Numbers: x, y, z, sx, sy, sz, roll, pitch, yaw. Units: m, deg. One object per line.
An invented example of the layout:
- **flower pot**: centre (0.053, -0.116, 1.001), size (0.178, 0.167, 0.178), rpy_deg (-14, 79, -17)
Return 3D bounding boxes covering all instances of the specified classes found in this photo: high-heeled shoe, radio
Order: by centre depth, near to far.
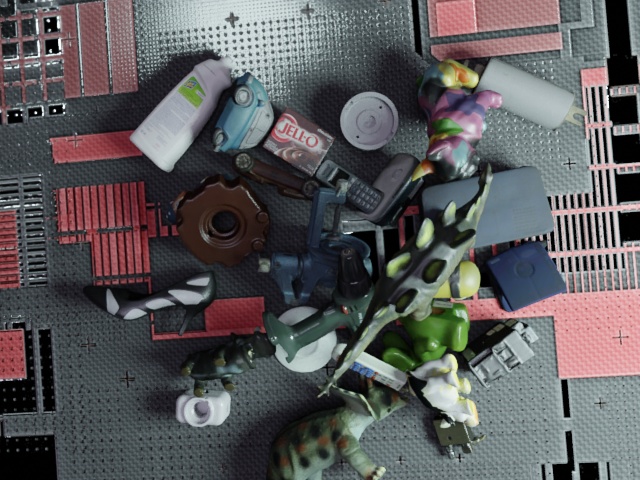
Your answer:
- **radio**: centre (0.301, -0.053, 1.002), size (0.230, 0.073, 0.131), rpy_deg (-12, 88, 3)
- **high-heeled shoe**: centre (-0.331, 0.090, 1.052), size (0.249, 0.086, 0.145), rpy_deg (21, 88, 0)

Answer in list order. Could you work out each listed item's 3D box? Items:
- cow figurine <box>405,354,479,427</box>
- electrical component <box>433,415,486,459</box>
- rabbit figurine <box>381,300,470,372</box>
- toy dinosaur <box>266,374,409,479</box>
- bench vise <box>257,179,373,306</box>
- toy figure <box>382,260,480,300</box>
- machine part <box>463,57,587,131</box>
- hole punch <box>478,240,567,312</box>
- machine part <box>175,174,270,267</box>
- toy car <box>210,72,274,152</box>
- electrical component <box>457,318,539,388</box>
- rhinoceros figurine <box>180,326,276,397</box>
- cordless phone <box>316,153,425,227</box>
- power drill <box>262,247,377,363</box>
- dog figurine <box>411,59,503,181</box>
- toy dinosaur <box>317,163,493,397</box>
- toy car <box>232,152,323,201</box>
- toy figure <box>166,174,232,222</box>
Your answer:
- **cow figurine**: centre (0.217, 0.277, 0.942), size (0.098, 0.068, 0.167), rpy_deg (-19, 123, 20)
- **electrical component**: centre (0.261, 0.355, 1.015), size (0.078, 0.045, 0.102), rpy_deg (-27, 84, 32)
- **rabbit figurine**: centre (0.193, 0.206, 0.989), size (0.159, 0.121, 0.170), rpy_deg (3, 105, 9)
- **toy dinosaur**: centre (-0.012, 0.391, 1.006), size (0.405, 0.131, 0.192), rpy_deg (-33, 74, 8)
- **bench vise**: centre (-0.001, 0.001, 0.988), size (0.224, 0.129, 0.240), rpy_deg (9, 114, -3)
- **toy figure**: centre (0.204, 0.074, 0.999), size (0.180, 0.089, 0.082), rpy_deg (4, 96, 3)
- **machine part**: centre (0.374, -0.270, 0.995), size (0.243, 0.079, 0.079), rpy_deg (25, 91, 4)
- **hole punch**: centre (0.375, 0.067, 0.987), size (0.142, 0.092, 0.115), rpy_deg (-24, 84, 8)
- **machine part**: centre (-0.183, -0.034, 1.019), size (0.179, 0.056, 0.179), rpy_deg (-3, 112, -7)
- **toy car**: centre (-0.142, -0.232, 1.031), size (0.103, 0.109, 0.161), rpy_deg (24, 100, -19)
- **electrical component**: centre (0.325, 0.198, 0.974), size (0.134, 0.115, 0.058), rpy_deg (-37, 88, 5)
- **rhinoceros figurine**: centre (-0.173, 0.228, 1.025), size (0.190, 0.112, 0.073), rpy_deg (-22, 105, 16)
- **cordless phone**: centre (0.094, -0.122, 1.023), size (0.184, 0.088, 0.146), rpy_deg (36, 93, 20)
- **power drill**: centre (0.004, 0.125, 0.964), size (0.207, 0.231, 0.086), rpy_deg (-28, 43, -1)
- **dog figurine**: centre (0.215, -0.200, 0.945), size (0.191, 0.108, 0.219), rpy_deg (41, 60, 7)
- **toy dinosaur**: centre (0.149, 0.058, 0.863), size (0.105, 0.198, 0.471), rpy_deg (34, 82, 16)
- **toy car**: centre (-0.075, -0.114, 1.027), size (0.202, 0.089, 0.053), rpy_deg (23, 89, 4)
- **toy figure**: centre (-0.240, -0.079, 1.058), size (0.154, 0.057, 0.064), rpy_deg (-26, 55, 6)
